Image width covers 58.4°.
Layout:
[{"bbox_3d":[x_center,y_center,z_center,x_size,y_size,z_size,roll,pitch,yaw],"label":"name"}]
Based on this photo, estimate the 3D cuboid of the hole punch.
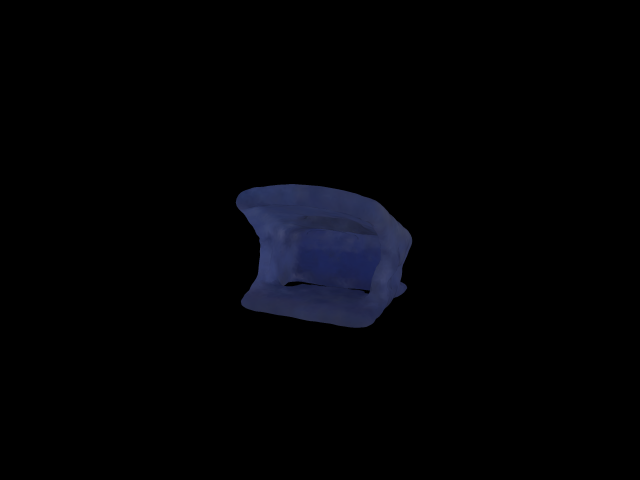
[{"bbox_3d":[0.004,0.001,0.400,0.108,0.091,0.101,6,15,23],"label":"hole punch"}]
